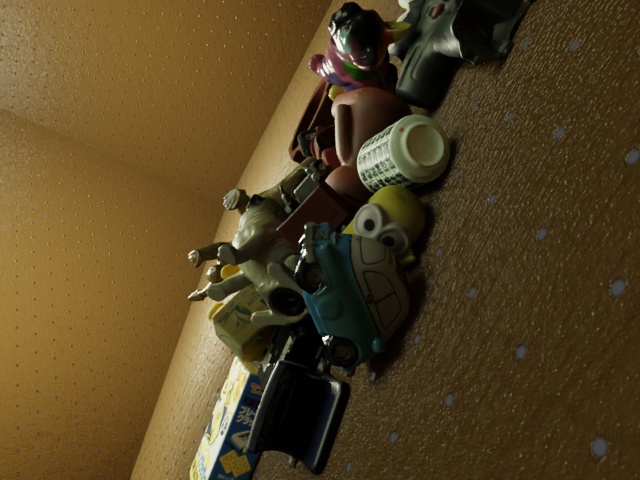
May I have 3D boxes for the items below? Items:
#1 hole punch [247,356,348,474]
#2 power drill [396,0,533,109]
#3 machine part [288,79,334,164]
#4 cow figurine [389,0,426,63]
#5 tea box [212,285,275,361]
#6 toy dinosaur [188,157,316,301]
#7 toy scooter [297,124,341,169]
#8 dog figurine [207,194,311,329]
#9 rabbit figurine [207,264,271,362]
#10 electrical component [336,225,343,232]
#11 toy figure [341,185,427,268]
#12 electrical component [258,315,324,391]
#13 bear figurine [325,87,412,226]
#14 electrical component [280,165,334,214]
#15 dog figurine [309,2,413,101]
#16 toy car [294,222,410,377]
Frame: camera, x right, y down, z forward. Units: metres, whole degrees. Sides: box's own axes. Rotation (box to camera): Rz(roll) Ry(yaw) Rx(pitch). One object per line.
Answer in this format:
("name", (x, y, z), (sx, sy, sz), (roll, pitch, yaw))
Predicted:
("hole punch", (-0.035, 0.203, 0.643), (0.116, 0.092, 0.142), (153, 135, -74))
("power drill", (0.174, -0.281, 0.665), (0.232, 0.086, 0.207), (-66, 18, 6))
("machine part", (0.010, -0.258, 1.197), (0.201, 0.087, 0.201), (-61, 16, 14))
("cow figurine", (0.163, -0.361, 0.849), (0.167, 0.068, 0.098), (-65, 20, 20))
("tea box", (-0.084, 0.098, 0.842), (0.169, 0.068, 0.098), (-46, -14, -22))
("toy dinosaur", (-0.098, -0.041, 1.038), (0.471, 0.105, 0.198), (-47, -21, 16))
("toy scooter", (0.043, -0.142, 0.883), (0.184, 0.135, 0.075), (-108, 2, -47))
("dog figurine", (-0.054, 0.020, 0.775), (0.121, 0.172, 0.190), (-53, 5, 36))
("rabbit figurine", (-0.103, 0.109, 0.949), (0.173, 0.162, 0.121), (-45, -21, -3))
("electrical component", (-0.002, 0.006, 0.887), (0.119, 0.048, 0.075), (125, 161, -74))
("toy figure", (0.054, 0.009, 0.639), (0.180, 0.082, 0.089), (124, 166, -46))
("electrical component", (-0.040, 0.165, 0.772), (0.115, 0.058, 0.134), (-63, 14, 4))
("bear figurine", (0.056, -0.106, 0.749), (0.132, 0.120, 0.195), (-148, 77, -79))
("electrical component", (-0.014, -0.066, 0.800), (0.102, 0.045, 0.078), (-37, 75, 42))
("dog figurine", (0.075, -0.261, 0.804), (0.108, 0.191, 0.219), (-44, 22, -3))
("toy car", (0.040, 0.051, 0.559), (0.103, 0.161, 0.109), (-16, 22, 10))
